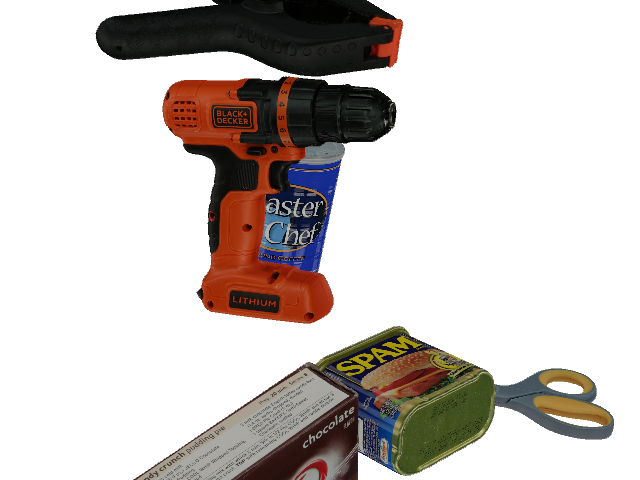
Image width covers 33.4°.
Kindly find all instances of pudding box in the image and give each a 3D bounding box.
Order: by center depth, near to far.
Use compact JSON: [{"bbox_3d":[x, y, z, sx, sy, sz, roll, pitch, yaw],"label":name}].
[{"bbox_3d":[-0.032,0.121,0.491,0.039,0.090,0.113,30,47,34],"label":"pudding box"}]

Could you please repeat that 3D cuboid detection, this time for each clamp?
[{"bbox_3d":[-0.042,-0.126,0.623,0.171,0.120,0.039,17,-40,15],"label":"clamp"}]

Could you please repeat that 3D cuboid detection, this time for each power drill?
[{"bbox_3d":[-0.030,-0.033,0.825,0.185,0.188,0.057,5,17,22],"label":"power drill"}]

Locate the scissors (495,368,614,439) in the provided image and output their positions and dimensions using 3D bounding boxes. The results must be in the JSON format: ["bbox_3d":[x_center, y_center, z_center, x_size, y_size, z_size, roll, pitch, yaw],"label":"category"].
[{"bbox_3d":[0.160,0.128,0.946,0.202,0.016,0.096,16,28,14],"label":"scissors"}]

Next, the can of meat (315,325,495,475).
[{"bbox_3d":[0.054,0.106,0.710,0.101,0.057,0.084,-19,28,-39],"label":"can of meat"}]

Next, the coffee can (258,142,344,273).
[{"bbox_3d":[-0.040,-0.034,1.042,0.102,0.140,0.103,10,22,-4],"label":"coffee can"}]
